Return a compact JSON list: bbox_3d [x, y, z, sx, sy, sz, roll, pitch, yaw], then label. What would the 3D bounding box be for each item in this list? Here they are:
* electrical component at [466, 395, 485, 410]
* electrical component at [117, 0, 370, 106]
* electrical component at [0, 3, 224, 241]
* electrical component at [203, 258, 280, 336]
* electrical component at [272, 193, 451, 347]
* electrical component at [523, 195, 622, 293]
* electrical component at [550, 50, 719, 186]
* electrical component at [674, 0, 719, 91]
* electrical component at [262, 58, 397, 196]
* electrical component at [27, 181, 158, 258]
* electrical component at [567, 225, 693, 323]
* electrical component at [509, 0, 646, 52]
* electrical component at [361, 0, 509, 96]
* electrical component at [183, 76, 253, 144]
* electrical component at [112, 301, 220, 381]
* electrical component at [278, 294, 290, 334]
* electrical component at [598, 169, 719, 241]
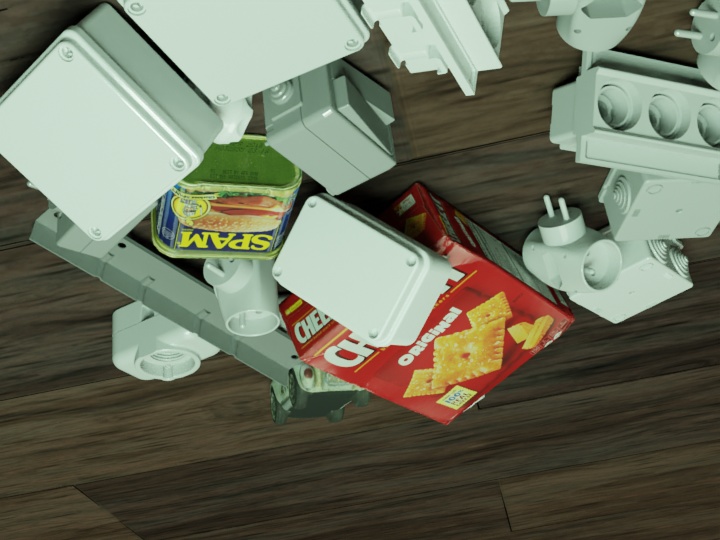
[{"bbox_3d":[0.100,0.112,1.104,0.078,0.058,0.057,12,146,-28],"label":"electrical component"},{"bbox_3d":[-0.066,-0.160,0.621,0.109,0.056,0.108,-19,147,18],"label":"electrical component"},{"bbox_3d":[-0.162,-0.090,0.675,0.109,0.056,0.108,-32,110,35],"label":"electrical component"},{"bbox_3d":[-0.099,0.003,0.862,0.044,0.077,0.079,-22,146,23],"label":"electrical component"},{"bbox_3d":[0.000,0.000,0.805,0.057,0.113,0.078,11,108,-62],"label":"electrical component"},{"bbox_3d":[0.170,-0.026,0.889,0.043,0.077,0.079,-30,113,-22],"label":"electrical component"},{"bbox_3d":[0.200,-0.105,0.757,0.121,0.078,0.063,6,176,-22],"label":"electrical component"},{"bbox_3d":[0.245,-0.158,0.705,0.079,0.044,0.077,3,147,-18],"label":"electrical component"},{"bbox_3d":[-0.022,-0.104,0.717,0.061,0.061,0.096,-24,145,25],"label":"electrical component"},{"bbox_3d":[-0.199,-0.056,0.771,0.076,0.047,0.083,19,140,-36],"label":"electrical component"},{"bbox_3d":[0.237,0.001,0.960,0.100,0.048,0.100,-31,143,31],"label":"electrical component"},{"bbox_3d":[0.131,-0.174,0.654,0.079,0.043,0.077,-4,149,-6],"label":"electrical component"},{"bbox_3d":[0.035,-0.166,0.620,0.063,0.078,0.121,-3,153,27],"label":"electrical component"},{"bbox_3d":[-0.105,-0.110,0.708,0.062,0.043,0.043,17,141,-31],"label":"electrical component"},{"bbox_3d":[-0.171,0.058,0.953,0.095,0.059,0.054,-22,146,22],"label":"electrical component"},{"bbox_3d":[-0.058,0.052,0.983,0.077,0.044,0.079,-5,149,-5],"label":"electrical component"},{"bbox_3d":[0.247,-0.065,0.854,0.100,0.048,0.099,-3,149,-8],"label":"electrical component"}]
